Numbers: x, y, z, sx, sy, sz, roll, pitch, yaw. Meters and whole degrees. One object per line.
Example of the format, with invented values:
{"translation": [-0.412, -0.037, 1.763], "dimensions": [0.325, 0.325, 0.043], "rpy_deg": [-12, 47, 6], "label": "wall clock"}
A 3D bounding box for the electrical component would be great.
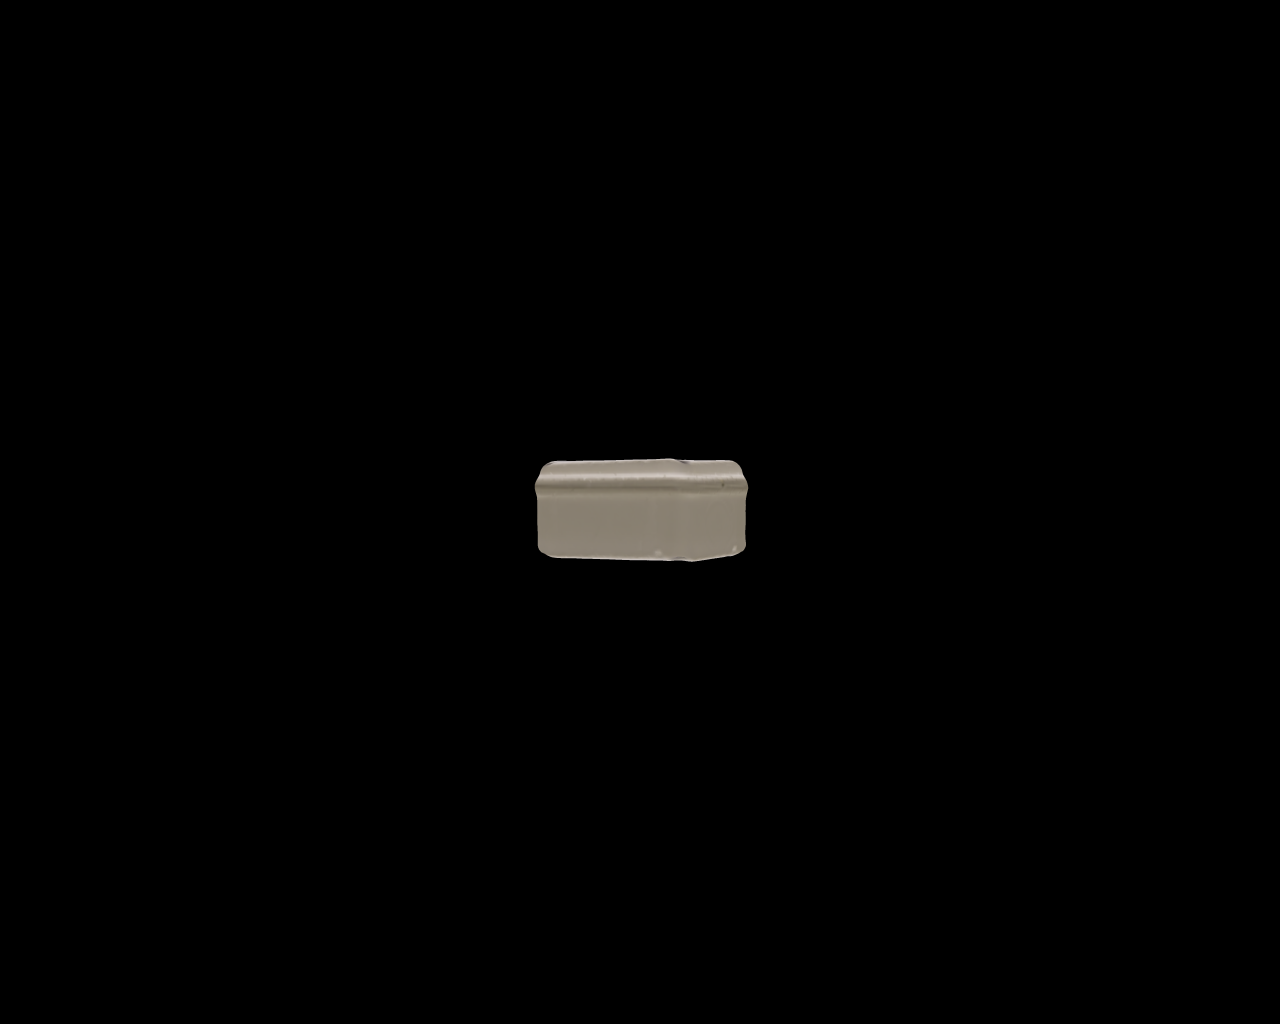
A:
{"translation": [0.001, -0.003, 0.650], "dimensions": [0.113, 0.057, 0.078], "rpy_deg": [1, 3, 34], "label": "electrical component"}
